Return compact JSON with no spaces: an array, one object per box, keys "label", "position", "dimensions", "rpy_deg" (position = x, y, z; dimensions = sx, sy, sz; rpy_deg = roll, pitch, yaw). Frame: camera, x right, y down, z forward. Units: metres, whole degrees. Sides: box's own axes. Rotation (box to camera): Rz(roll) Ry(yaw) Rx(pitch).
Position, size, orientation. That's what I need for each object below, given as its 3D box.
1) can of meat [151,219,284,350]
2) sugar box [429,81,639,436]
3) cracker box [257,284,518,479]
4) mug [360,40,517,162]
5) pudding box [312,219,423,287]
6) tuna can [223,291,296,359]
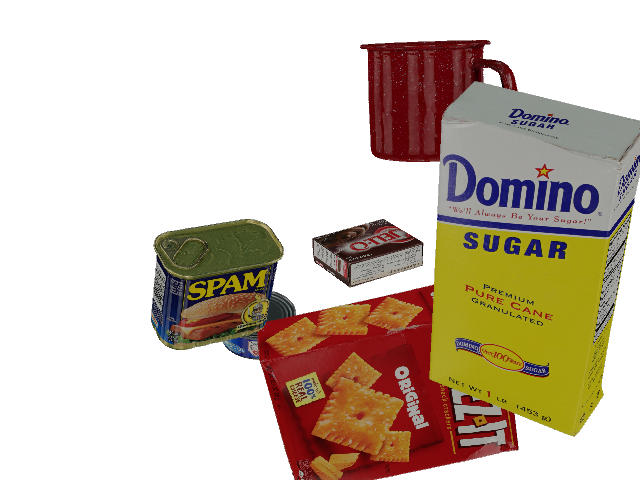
[{"label":"can of meat","position":[-0.087,0.037,0.875],"dimensions":[0.101,0.084,0.057],"rpy_deg":[-10,43,-27]},{"label":"sugar box","position":[0.107,0.013,0.556],"dimensions":[0.093,0.176,0.048],"rpy_deg":[18,42,27]},{"label":"cracker box","position":[0.063,0.135,0.972],"dimensions":[0.213,0.164,0.072],"rpy_deg":[-12,30,2]},{"label":"mug","position":[0.086,-0.100,0.761],"dimensions":[0.117,0.081,0.093],"rpy_deg":[5,13,33]},{"label":"pudding box","position":[0.059,0.015,1.343],"dimensions":[0.113,0.039,0.090],"rpy_deg":[-17,28,-26]},{"label":"tuna can","position":[-0.070,0.094,1.194],"dimensions":[0.086,0.034,0.086],"rpy_deg":[1,36,-1]}]
